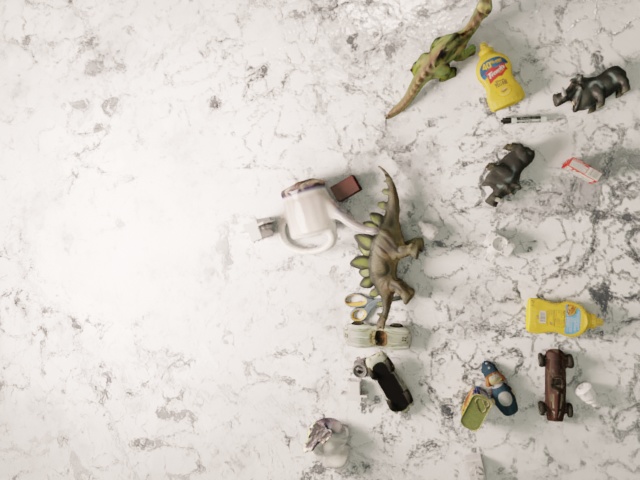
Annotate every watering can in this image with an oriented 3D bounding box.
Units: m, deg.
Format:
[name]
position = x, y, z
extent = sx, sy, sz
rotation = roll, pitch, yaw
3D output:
[watering can]
position = 0.005, -0.077, 1.524
extent = 0.345, 0.105, 0.224
rotation = -14, 90, 32

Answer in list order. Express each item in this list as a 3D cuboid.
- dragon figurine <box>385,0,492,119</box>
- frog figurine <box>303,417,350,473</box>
[dragon figurine]
position = 0.322, -0.492, 1.397
extent = 0.122, 0.243, 0.408
rotation = 41, 98, 3
[frog figurine]
position = 0.038, 0.617, 1.556
extent = 0.137, 0.124, 0.157
rotation = -45, 118, 3
